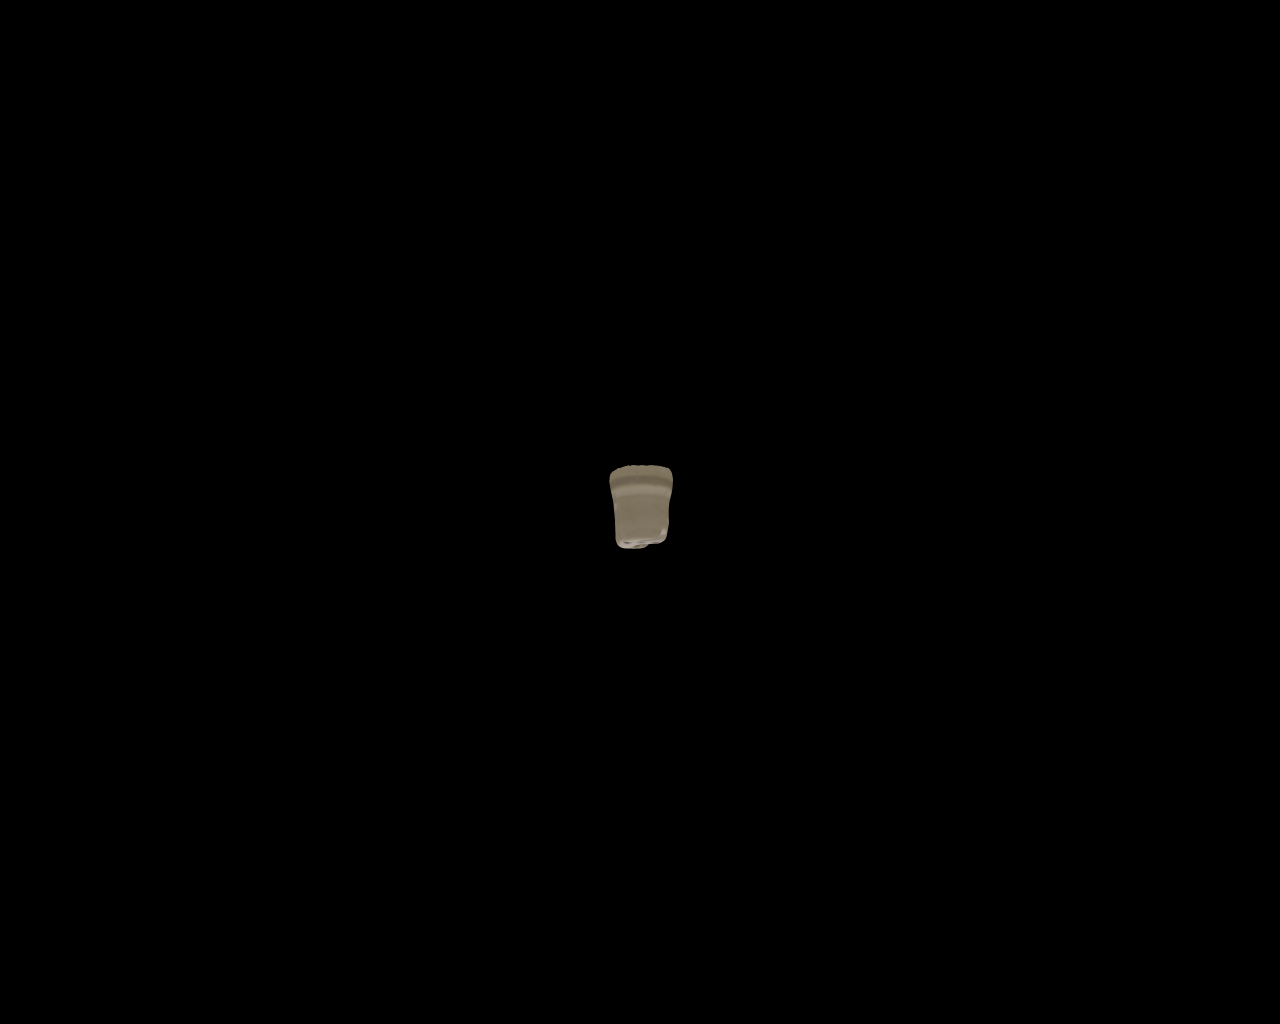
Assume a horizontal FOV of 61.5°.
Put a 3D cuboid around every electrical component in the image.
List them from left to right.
[{"bbox_3d":[0.001,-0.003,0.650,0.040,0.046,0.040,0,-14,0],"label":"electrical component"}]
